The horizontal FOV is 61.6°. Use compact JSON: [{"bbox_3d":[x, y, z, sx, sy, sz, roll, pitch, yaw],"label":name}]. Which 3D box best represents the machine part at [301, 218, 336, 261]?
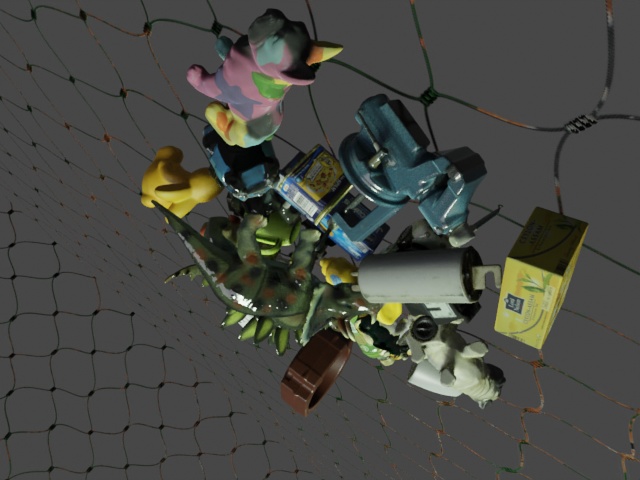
[{"bbox_3d":[-0.002,-0.003,1.023,0.084,0.039,0.138,32,150,3],"label":"machine part"}]

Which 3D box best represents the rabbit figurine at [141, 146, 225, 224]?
[{"bbox_3d":[-0.279,-0.115,1.103,0.173,0.162,0.121,4,126,23],"label":"rabbit figurine"}]

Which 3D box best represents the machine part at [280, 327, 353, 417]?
[{"bbox_3d":[-0.009,0.315,1.316,0.087,0.201,0.201,33,152,17],"label":"machine part"}]

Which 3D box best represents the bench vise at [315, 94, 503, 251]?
[{"bbox_3d":[0.095,-0.061,0.712,0.223,0.129,0.240,48,134,0],"label":"bench vise"}]

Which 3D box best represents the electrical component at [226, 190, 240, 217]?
[{"bbox_3d":[-0.157,-0.085,1.080,0.078,0.045,0.102,8,152,9],"label":"electrical component"}]

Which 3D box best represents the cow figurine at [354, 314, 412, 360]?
[{"bbox_3d":[0.137,0.190,1.071,0.068,0.098,0.167,-13,123,49],"label":"cow figurine"}]

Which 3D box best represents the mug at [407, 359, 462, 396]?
[{"bbox_3d":[0.239,0.277,1.094,0.107,0.081,0.109,25,145,9],"label":"mug"}]

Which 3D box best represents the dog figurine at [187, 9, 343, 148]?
[{"bbox_3d":[-0.065,-0.211,0.728,0.219,0.108,0.191,10,139,39],"label":"dog figurine"}]

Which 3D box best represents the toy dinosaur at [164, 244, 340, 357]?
[{"bbox_3d":[-0.095,0.114,1.060,0.105,0.198,0.470,7,159,45],"label":"toy dinosaur"}]

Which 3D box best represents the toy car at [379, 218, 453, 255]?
[{"bbox_3d":[0.144,0.028,0.873,0.073,0.056,0.201,33,153,-2],"label":"toy car"}]

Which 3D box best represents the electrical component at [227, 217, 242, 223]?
[{"bbox_3d":[-0.191,-0.005,1.217,0.021,0.063,0.093,5,137,47],"label":"electrical component"}]

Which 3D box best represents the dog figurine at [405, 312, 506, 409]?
[{"bbox_3d":[0.248,0.216,0.992,0.190,0.121,0.172,47,-170,-50],"label":"dog figurine"}]

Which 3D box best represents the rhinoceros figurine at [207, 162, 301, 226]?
[{"bbox_3d":[-0.114,-0.092,0.964,0.190,0.112,0.073,46,171,15],"label":"rhinoceros figurine"}]

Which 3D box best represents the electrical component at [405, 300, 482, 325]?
[{"bbox_3d":[0.203,0.104,0.910,0.074,0.048,0.119,54,150,-9],"label":"electrical component"}]

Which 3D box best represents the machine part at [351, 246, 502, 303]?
[{"bbox_3d":[0.143,0.052,0.776,0.243,0.079,0.079,-7,128,41],"label":"machine part"}]

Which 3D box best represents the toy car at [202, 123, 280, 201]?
[{"bbox_3d":[-0.119,-0.126,0.882,0.162,0.109,0.102,62,172,26],"label":"toy car"}]

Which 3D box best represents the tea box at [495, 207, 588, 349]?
[{"bbox_3d":[0.282,0.053,0.696,0.068,0.098,0.169,22,146,28],"label":"tea box"}]

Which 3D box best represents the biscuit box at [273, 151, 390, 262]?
[{"bbox_3d":[0.018,-0.054,0.896,0.202,0.063,0.059,40,151,-2],"label":"biscuit box"}]

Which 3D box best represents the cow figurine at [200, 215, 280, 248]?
[{"bbox_3d":[-0.170,0.015,1.096,0.086,0.127,0.194,3,158,36],"label":"cow figurine"}]

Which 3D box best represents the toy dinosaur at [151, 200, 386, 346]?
[{"bbox_3d":[-0.096,0.065,0.905,0.405,0.192,0.131,12,161,-12],"label":"toy dinosaur"}]
